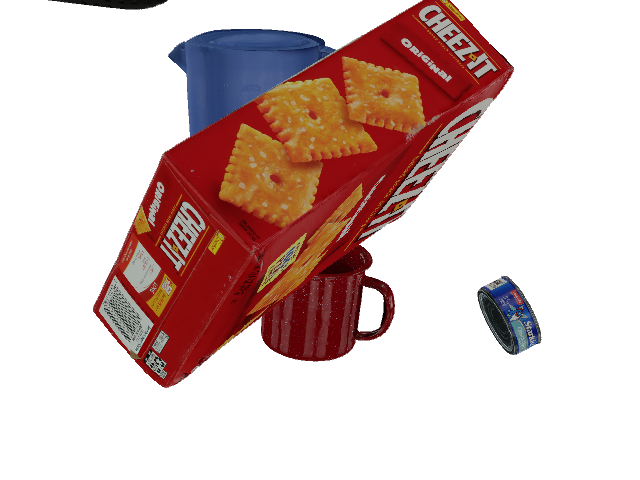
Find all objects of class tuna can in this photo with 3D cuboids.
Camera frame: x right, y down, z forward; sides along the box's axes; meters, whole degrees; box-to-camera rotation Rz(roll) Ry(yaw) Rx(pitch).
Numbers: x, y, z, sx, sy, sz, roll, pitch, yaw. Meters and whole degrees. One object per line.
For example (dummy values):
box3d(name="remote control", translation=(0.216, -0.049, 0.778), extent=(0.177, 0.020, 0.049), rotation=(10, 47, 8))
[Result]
box3d(name="tuna can", translation=(0.212, 0.085, 1.203), extent=(0.033, 0.086, 0.086), rotation=(-26, 3, -7))

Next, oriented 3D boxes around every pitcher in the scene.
box3d(name="pitcher", translation=(-0.054, -0.080, 1.032), extent=(0.144, 0.243, 0.149), rotation=(-12, 23, -33))

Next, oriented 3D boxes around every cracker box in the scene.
box3d(name="cracker box", translation=(-0.009, -0.026, 0.587), extent=(0.213, 0.072, 0.164), rotation=(-35, -11, -36))

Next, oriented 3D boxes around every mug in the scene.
box3d(name="mug", translation=(0.005, 0.050, 0.887), extent=(0.117, 0.081, 0.093), rotation=(11, 22, 13))

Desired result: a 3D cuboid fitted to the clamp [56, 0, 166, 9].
box3d(name="clamp", translation=(-0.086, -0.201, 0.696), extent=(0.210, 0.164, 0.036), rotation=(-32, -15, -10))
